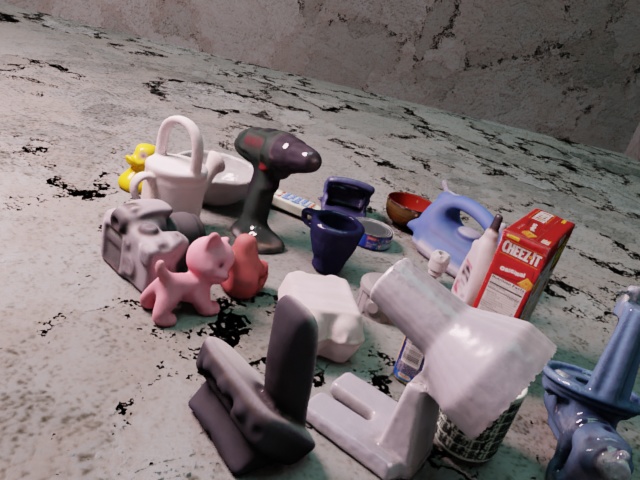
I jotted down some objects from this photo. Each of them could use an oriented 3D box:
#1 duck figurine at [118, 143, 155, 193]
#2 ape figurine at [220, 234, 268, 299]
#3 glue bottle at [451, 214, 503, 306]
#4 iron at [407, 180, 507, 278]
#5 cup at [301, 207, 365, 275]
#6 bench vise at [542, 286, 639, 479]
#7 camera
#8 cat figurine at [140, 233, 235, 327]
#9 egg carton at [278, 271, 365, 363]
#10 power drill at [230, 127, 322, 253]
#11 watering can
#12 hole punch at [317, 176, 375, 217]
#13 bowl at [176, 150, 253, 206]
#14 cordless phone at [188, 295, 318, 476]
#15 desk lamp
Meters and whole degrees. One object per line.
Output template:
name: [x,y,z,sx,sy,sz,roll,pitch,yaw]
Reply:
duck figurine: [-0.326,-0.140,1.080,0.077,0.086,0.105,30,28,30]
ape figurine: [-0.110,0.033,0.829,0.078,0.092,0.076,12,24,-7]
glue bottle: [0.268,0.035,0.956,0.037,0.173,0.078,10,24,-12]
iron: [0.292,-0.006,1.097,0.119,0.141,0.257,-4,30,-37]
cup: [0.009,0.003,0.962,0.117,0.095,0.092,27,26,24]
bench vise: [0.328,0.173,0.635,0.121,0.220,0.207,12,24,-9]
camera: [-0.225,-0.003,0.826,0.142,0.101,0.137,33,29,34]
cat figurine: [-0.164,0.039,0.750,0.067,0.118,0.128,33,29,35]
egg carton: [-0.003,0.099,0.778,0.107,0.069,0.150,8,25,-16]
power drill: [-0.084,-0.089,0.966,0.076,0.208,0.228,-3,30,-36]
watering can: [-0.231,-0.108,0.936,0.101,0.194,0.173,19,24,8]
hole punch: [0.056,-0.101,1.221,0.109,0.091,0.101,13,24,-6]
bowl: [-0.204,-0.111,1.106,0.167,0.075,0.167,13,24,-6]
cordless phone: [-0.056,0.118,0.562,0.094,0.185,0.147,-9,34,-43]
desk lamp: [0.103,0.138,0.581,0.202,0.213,0.118,28,27,26]
